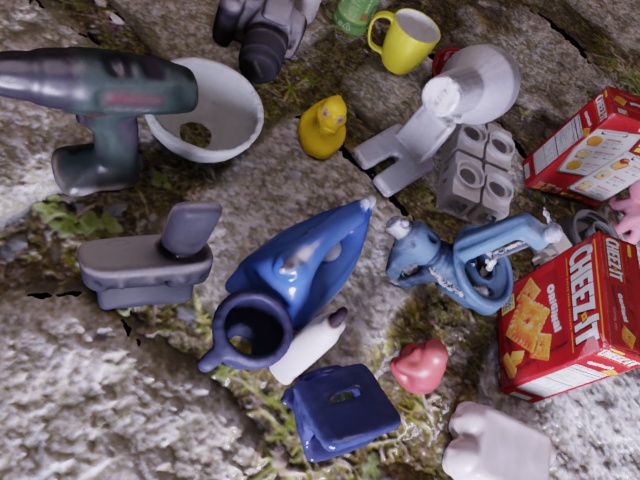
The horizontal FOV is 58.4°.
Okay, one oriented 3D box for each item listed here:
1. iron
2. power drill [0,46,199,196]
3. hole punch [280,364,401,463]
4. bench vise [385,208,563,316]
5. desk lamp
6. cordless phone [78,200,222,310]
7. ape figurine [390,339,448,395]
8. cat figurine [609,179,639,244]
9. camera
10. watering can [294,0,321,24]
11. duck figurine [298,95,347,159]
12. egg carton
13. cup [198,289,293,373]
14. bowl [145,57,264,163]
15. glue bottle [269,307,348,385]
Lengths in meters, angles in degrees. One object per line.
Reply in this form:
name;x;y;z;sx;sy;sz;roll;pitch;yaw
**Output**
iron;0.007;0.003;0.739;0.118;0.141;0.259;45;55;5
power drill;-0.261;-0.138;0.661;0.230;0.208;0.075;-15;69;-29
hole punch;0.023;0.196;0.670;0.109;0.091;0.101;-10;67;-27
bench vise;0.197;0.021;0.763;0.208;0.219;0.121;10;59;-18
desk lamp;0.183;-0.189;0.877;0.204;0.213;0.118;-34;79;-34
cordless phone;-0.186;0.001;0.631;0.148;0.185;0.094;-8;66;-26
ape figurine;0.136;0.156;0.740;0.078;0.092;0.076;2;62;-22
cat figurine;0.594;-0.073;1.049;0.067;0.117;0.128;24;56;-9
camera;-0.098;-0.327;0.901;0.143;0.100;0.137;18;57;-13
watering can;-0.026;-0.459;0.949;0.101;0.194;0.173;27;56;-7
duck figurine;0.013;-0.188;0.881;0.078;0.086;0.104;21;57;-11
egg carton;0.228;0.277;0.727;0.150;0.069;0.107;25;56;-9
cup;-0.095;0.122;0.658;0.118;0.095;0.091;-36;81;-34
bowl;-0.167;-0.169;0.800;0.168;0.074;0.167;10;59;-18
glue bottle;-0.004;0.112;0.655;0.037;0.173;0.078;46;55;6
